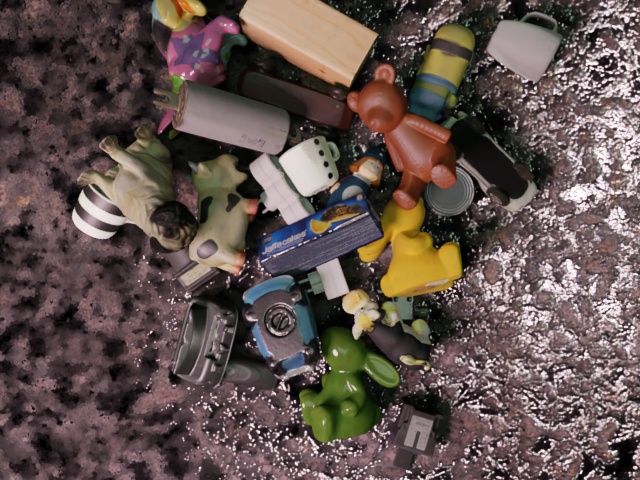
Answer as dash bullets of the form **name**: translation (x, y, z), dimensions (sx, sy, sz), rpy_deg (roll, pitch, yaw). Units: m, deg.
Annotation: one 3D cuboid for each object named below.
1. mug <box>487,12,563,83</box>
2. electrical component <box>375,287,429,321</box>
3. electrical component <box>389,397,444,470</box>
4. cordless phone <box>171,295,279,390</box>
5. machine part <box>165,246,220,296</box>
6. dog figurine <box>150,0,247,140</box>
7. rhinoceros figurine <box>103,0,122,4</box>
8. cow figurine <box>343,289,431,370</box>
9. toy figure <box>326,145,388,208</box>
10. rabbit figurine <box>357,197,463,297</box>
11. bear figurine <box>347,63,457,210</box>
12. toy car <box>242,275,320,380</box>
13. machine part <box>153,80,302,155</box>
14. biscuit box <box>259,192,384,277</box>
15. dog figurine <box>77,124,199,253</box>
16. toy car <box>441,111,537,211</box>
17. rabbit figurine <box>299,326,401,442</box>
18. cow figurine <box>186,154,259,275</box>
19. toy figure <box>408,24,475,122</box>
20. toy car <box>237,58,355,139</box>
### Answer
- **mug**: translation (0.349, -0.340, 0.917), dimensions (0.107, 0.081, 0.109), rpy_deg (25, 93, 7)
- **electrical component**: translation (0.142, 0.108, 0.934), dimensions (0.094, 0.021, 0.063), rpy_deg (2, 89, -2)
- **electrical component**: translation (0.157, 0.339, 0.921), dimensions (0.075, 0.048, 0.119), rpy_deg (21, 87, -1)
- **cordless phone**: translation (-0.146, 0.179, 0.904), dimensions (0.184, 0.089, 0.146), rpy_deg (15, 88, -14)
- **machine part**: translation (-0.236, 0.020, 0.912), dimensions (0.084, 0.039, 0.139), rpy_deg (-38, 93, 6)
- **dog figurine**: translation (-0.223, -0.274, 0.880), dimensions (0.191, 0.108, 0.219), rpy_deg (29, 91, -5)
- **rhinoceros figurine**: translation (-0.334, -0.492, 0.898), dimensions (0.112, 0.073, 0.190), rpy_deg (19, 87, -13)
- **cow figurine**: translation (0.107, 0.151, 0.874), dimensions (0.167, 0.098, 0.068), rpy_deg (31, 116, -16)
- **toy figure**: translation (0.068, -0.095, 0.917), dimensions (0.064, 0.058, 0.154), rpy_deg (37, 86, -40)
- **rabbit figurine**: translation (0.144, 0.006, 0.905), dimensions (0.162, 0.121, 0.173), rpy_deg (-11, 76, 7)
- **bear figurine**: translation (0.125, -0.166, 0.848), dimensions (0.195, 0.120, 0.132), rpy_deg (43, 45, -18)
- **toy car**: translation (-0.052, 0.140, 0.883), dimensions (0.109, 0.103, 0.161), rpy_deg (-24, 81, 8)
- **machine part**: translation (-0.137, -0.187, 0.836), dimensions (0.243, 0.079, 0.079), rpy_deg (12, 89, -29)
- **biscuit box**: translation (-0.002, -0.003, 0.873), dimensions (0.203, 0.059, 0.062), rpy_deg (-24, 131, 15)
- **dog figurine**: translation (-0.250, -0.071, 0.845), dimensions (0.190, 0.172, 0.121), rpy_deg (44, 126, 0)
- **toy car**: translation (0.286, -0.134, 0.926), dimensions (0.202, 0.056, 0.073), rpy_deg (44, 95, 0)
- **rabbit figurine**: translation (0.049, 0.227, 0.880), dimensions (0.159, 0.121, 0.170), rpy_deg (-1, 92, -9)
- **cow figurine**: translation (-0.168, -0.051, 0.886), dimensions (0.127, 0.085, 0.195), rpy_deg (14, 72, -14)
- **toy figure**: translation (0.203, -0.271, 0.904), dimensions (0.082, 0.089, 0.180), rpy_deg (26, 90, -8)
- **toy car**: translation (-0.041, -0.238, 0.913), dimensions (0.202, 0.053, 0.089), rpy_deg (17, 104, -3)
